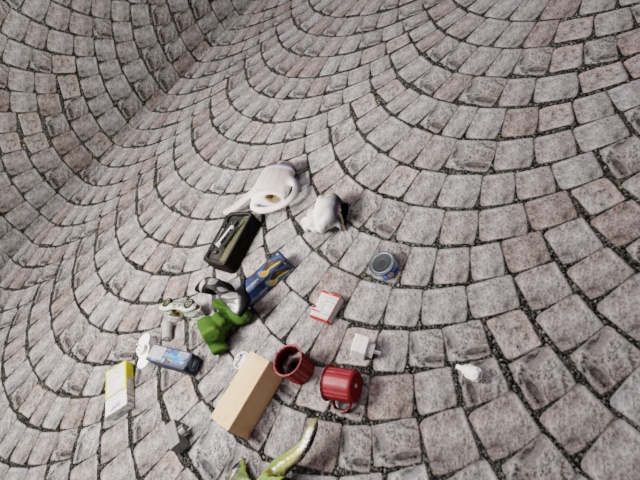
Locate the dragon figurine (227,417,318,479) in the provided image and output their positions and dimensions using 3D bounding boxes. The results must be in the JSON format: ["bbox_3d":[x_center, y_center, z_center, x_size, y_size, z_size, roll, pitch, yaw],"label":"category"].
[{"bbox_3d":[-0.159,0.611,1.267,0.242,0.120,0.417,1,55,46],"label":"dragon figurine"}]

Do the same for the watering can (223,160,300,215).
[{"bbox_3d":[-0.216,-0.193,1.974,0.346,0.102,0.229,-5,52,32],"label":"watering can"}]

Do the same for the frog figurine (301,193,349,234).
[{"bbox_3d":[0.005,-0.087,1.723,0.159,0.121,0.139,-5,71,19],"label":"frog figurine"}]
